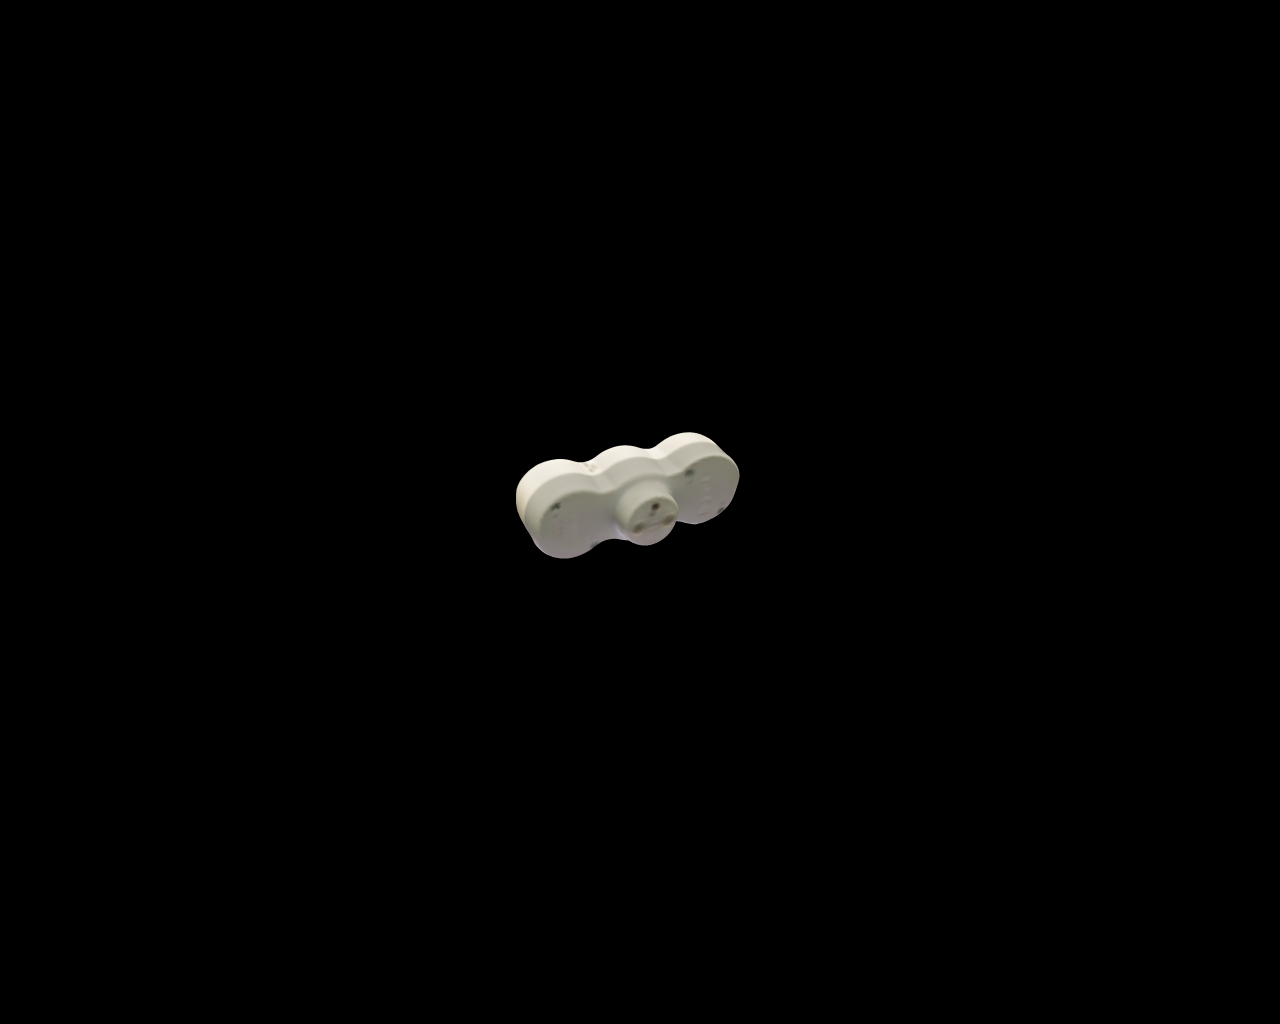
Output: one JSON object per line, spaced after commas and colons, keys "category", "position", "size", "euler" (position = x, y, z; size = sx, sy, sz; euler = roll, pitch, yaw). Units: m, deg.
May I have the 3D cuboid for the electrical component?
{"category": "electrical component", "position": [0.001, -0.003, 0.650], "size": [0.138, 0.052, 0.074], "euler": [-14, 36, -20]}
